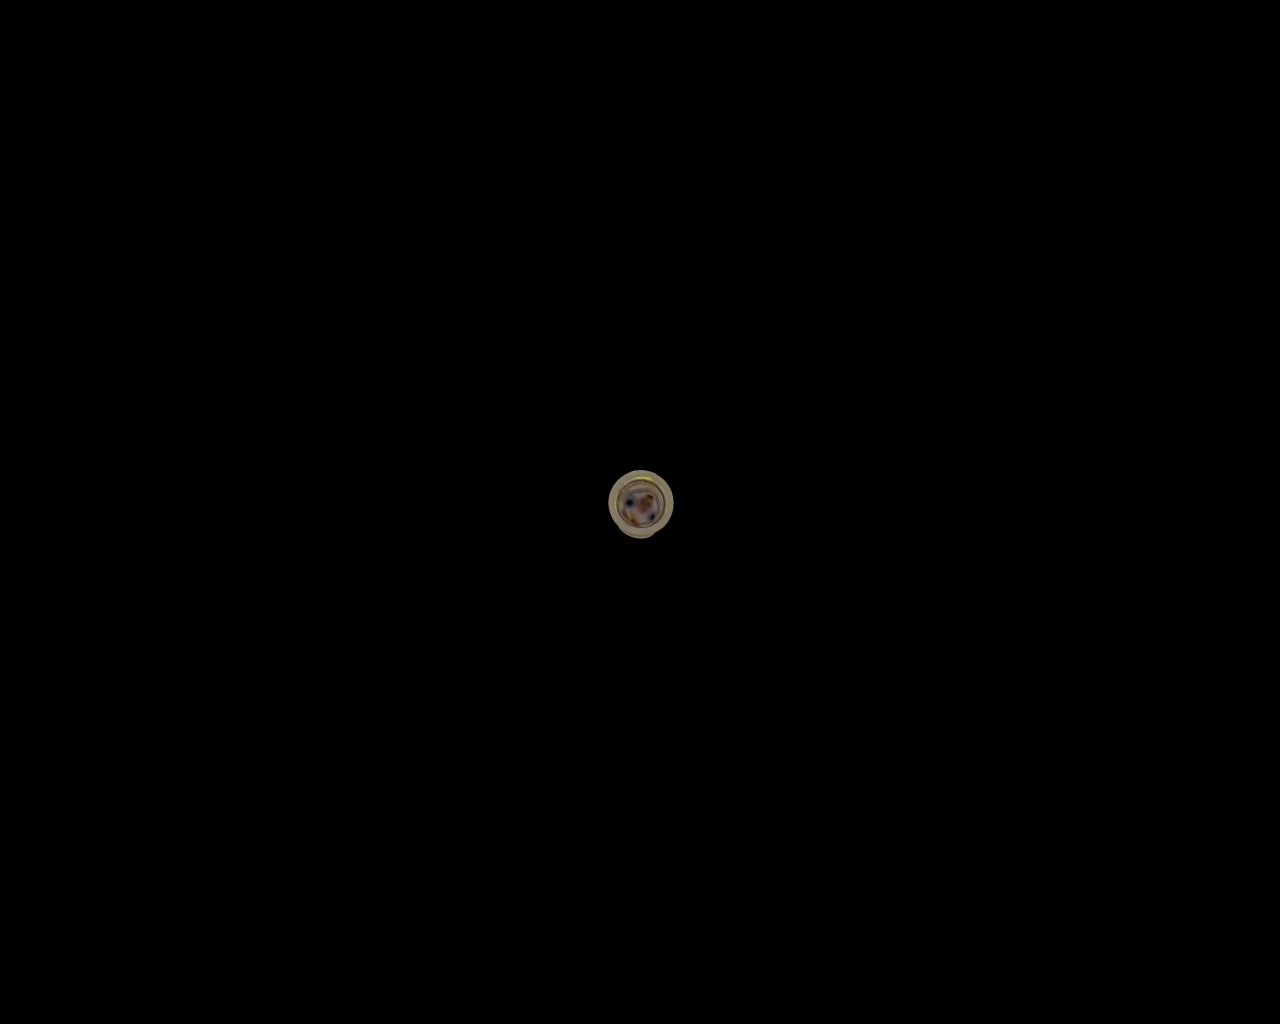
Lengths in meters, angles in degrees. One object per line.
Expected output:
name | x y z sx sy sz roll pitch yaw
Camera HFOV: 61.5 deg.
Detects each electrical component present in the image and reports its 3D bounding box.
electrical component | 0.001 -0.003 0.650 0.040 0.040 0.046 0 -9 0
